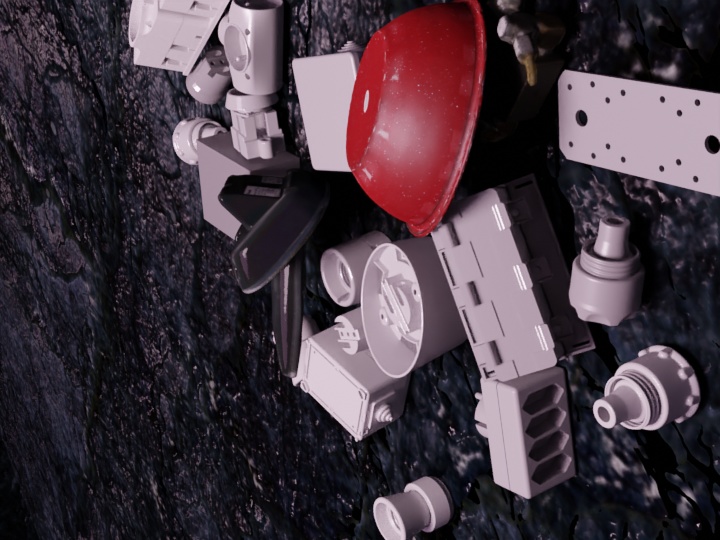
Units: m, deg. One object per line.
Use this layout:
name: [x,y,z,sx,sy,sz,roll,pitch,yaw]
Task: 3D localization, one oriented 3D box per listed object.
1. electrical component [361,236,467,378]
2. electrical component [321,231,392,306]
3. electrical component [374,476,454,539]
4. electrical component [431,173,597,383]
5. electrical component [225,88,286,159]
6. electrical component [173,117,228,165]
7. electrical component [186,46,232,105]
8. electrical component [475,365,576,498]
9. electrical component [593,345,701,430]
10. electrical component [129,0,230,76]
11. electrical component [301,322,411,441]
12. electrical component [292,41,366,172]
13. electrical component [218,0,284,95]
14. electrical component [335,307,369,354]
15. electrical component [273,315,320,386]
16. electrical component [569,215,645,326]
electrical component: [0.039,0.025,0.820,0.099,0.064,0.099,35,135,46]
electrical component: [0.000,0.000,0.887,0.055,0.047,0.055,35,135,46]
electrical component: [0.046,0.205,0.919,0.045,0.055,0.045,35,135,46]
electrical component: [0.095,0.007,0.705,0.079,0.063,0.121,-20,89,19]
electrical component: [-0.095,-0.135,0.968,0.066,0.048,0.055,-137,36,-59]
electrical component: [-0.154,-0.131,1.073,0.062,0.048,0.048,-1,106,53]
electrical component: [-0.139,-0.186,1.022,0.046,0.040,0.040,-41,71,52]
electrical component: [0.108,0.107,0.769,0.076,0.047,0.083,15,119,56]
electrical component: [0.167,0.075,0.639,0.048,0.062,0.048,35,135,46]
electrical component: [-0.157,-0.267,0.948,0.186,0.060,0.105,141,130,-59]
electrical component: [0.003,0.096,0.929,0.096,0.061,0.061,40,139,32]
electrical component: [-0.002,-0.123,0.820,0.100,0.048,0.099,11,116,57]
electrical component: [-0.098,-0.203,0.939,0.079,0.044,0.077,41,138,41]
electrical component: [0.007,0.047,0.904,0.040,0.046,0.040,36,136,44]
electrical component: [-0.054,0.076,1.022,0.055,0.045,0.045,64,149,13]
electrical component: [0.149,-0.002,0.644,0.043,0.043,0.062,35,133,46]
